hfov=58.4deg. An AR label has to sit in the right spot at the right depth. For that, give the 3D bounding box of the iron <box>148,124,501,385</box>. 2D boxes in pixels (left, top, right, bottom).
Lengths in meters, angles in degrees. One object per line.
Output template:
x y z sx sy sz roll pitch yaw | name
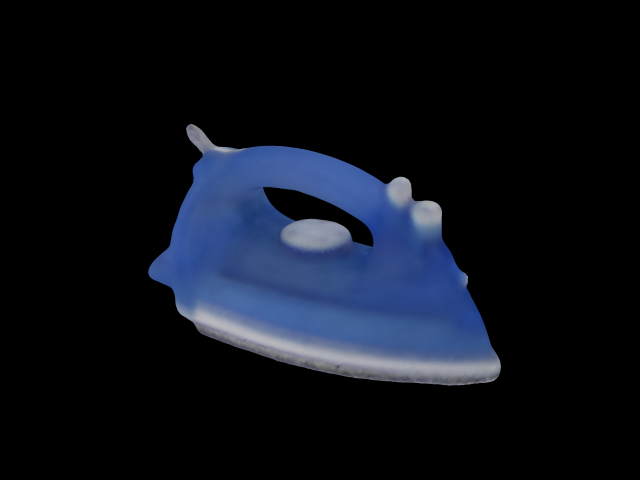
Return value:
0.004 0.001 0.400 0.257 0.141 0.119 12 27 25 | iron
